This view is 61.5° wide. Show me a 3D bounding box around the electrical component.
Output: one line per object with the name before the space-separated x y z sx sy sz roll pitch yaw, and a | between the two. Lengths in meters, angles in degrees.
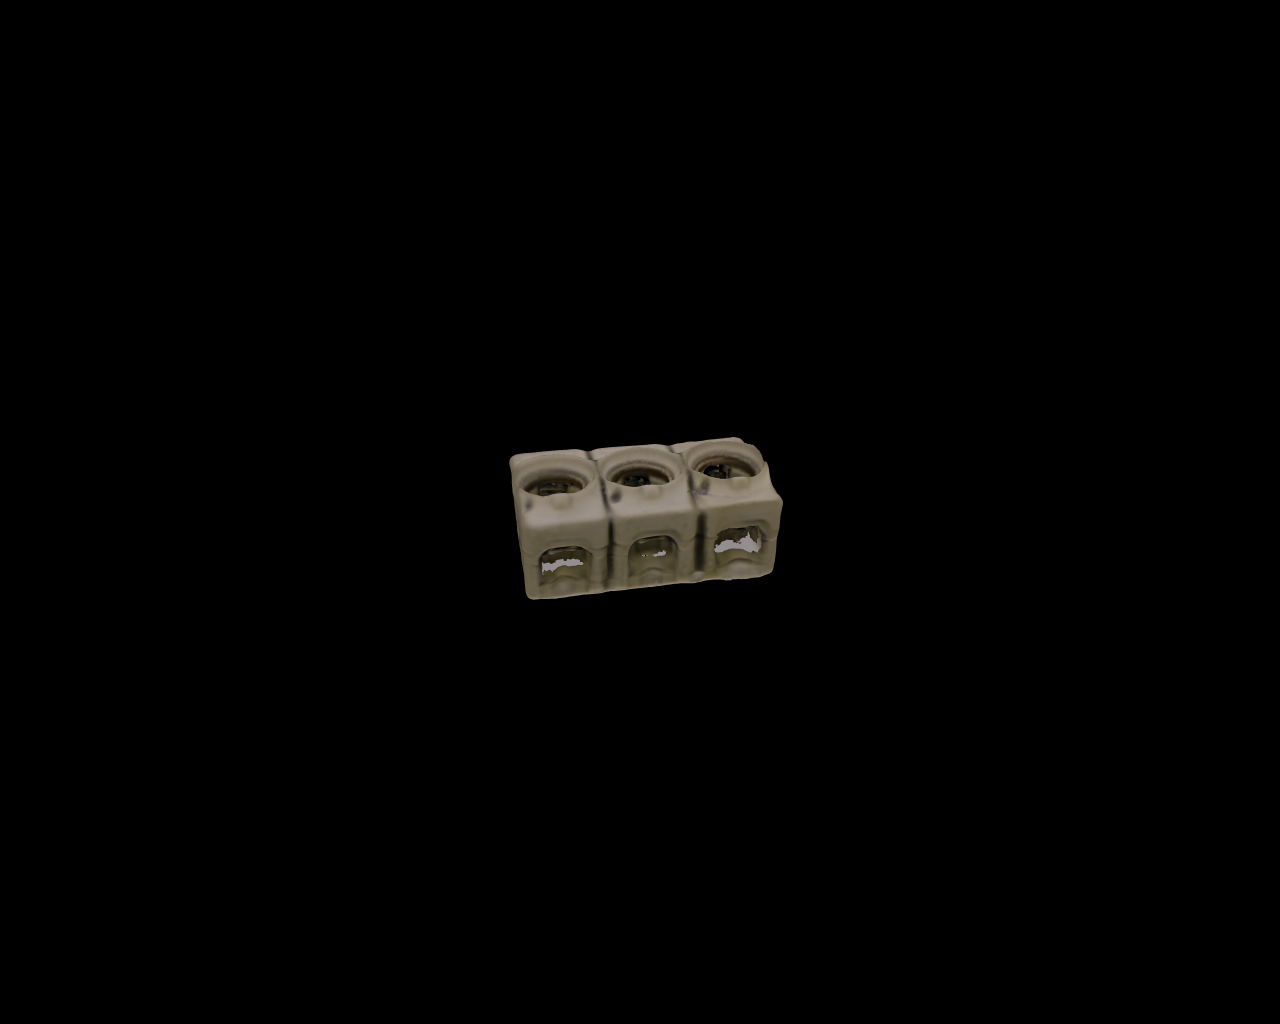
electrical component | 0.001 -0.003 0.650 0.150 0.061 0.090 -6 32 -9
